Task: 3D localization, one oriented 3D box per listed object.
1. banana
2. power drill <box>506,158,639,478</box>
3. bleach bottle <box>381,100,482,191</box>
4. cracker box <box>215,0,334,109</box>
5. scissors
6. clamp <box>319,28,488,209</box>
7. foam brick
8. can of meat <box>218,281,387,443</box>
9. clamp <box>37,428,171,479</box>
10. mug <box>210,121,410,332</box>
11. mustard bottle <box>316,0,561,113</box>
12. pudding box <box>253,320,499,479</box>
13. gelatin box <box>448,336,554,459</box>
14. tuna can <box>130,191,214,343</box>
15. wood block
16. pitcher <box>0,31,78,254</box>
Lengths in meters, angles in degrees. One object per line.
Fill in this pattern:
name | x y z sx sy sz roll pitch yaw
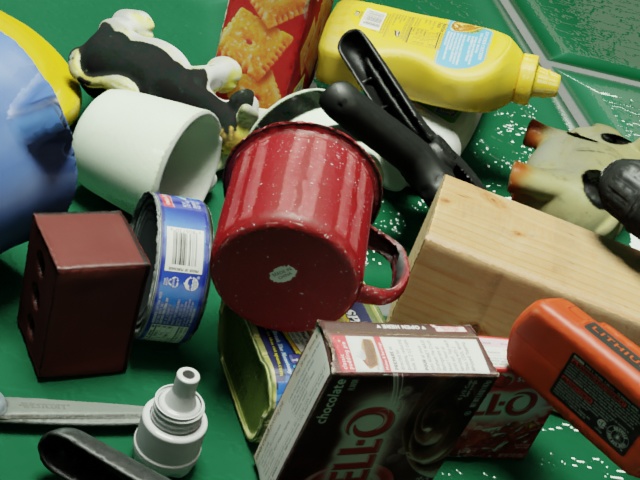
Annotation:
banana | -0.219 -0.128 0.795 0.069 0.037 0.198 17 24 -39
power drill | 0.193 0.035 0.603 0.187 0.057 0.185 -27 56 -34
bleach bottle | 0.087 -0.115 0.927 0.102 0.068 0.250 21 35 8
cracker box | -0.022 -0.208 0.861 0.072 0.214 0.164 20 32 1
scissors | -0.184 0.073 0.545 0.201 0.016 0.096 -4 39 -33
clamp | 0.073 -0.056 0.764 0.210 0.036 0.164 49 21 -8
foam brick | -0.131 0.029 0.582 0.051 0.078 0.053 -4 38 -31
can of meat | -0.007 0.068 0.610 0.083 0.057 0.102 1 36 -23
clamp | -0.056 0.137 0.499 0.171 0.039 0.120 9 39 -27
mug | -0.004 0.001 0.584 0.117 0.093 0.081 27 38 -14
mustard bottle | 0.099 -0.145 0.867 0.192 0.058 0.096 13 38 9
pudding box | 0.025 0.091 0.540 0.089 0.114 0.039 3 41 -24
gelatin box | 0.089 0.091 0.610 0.089 0.073 0.030 6 36 -21
tuna can | -0.089 0.016 0.615 0.033 0.086 0.086 8 34 -21
wood block | 0.156 0.049 0.693 0.206 0.091 0.090 22 33 3
pitcher | -0.253 -0.014 0.529 0.145 0.149 0.242 35 37 12
